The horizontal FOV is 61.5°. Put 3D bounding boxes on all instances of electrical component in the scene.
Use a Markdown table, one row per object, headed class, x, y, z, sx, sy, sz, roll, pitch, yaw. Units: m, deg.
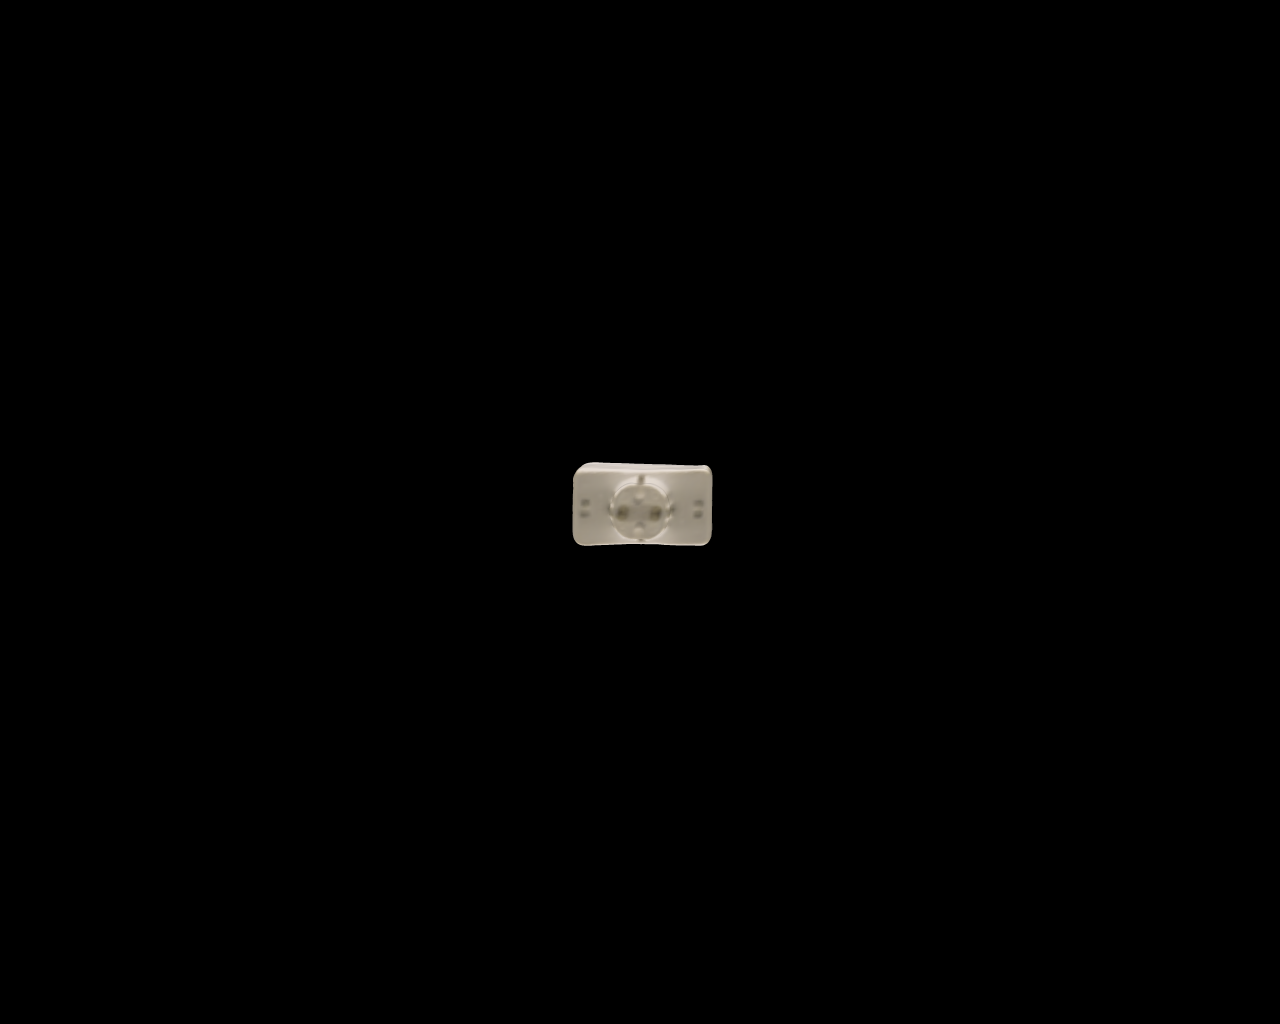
| class | x | y | z | sx | sy | sz | roll | pitch | yaw |
| --- | --- | --- | --- | --- | --- | --- | --- | --- | --- |
| electrical component | 0.001 | -0.003 | 0.650 | 0.083 | 0.047 | 0.076 | 1 | 8 | 5 |
